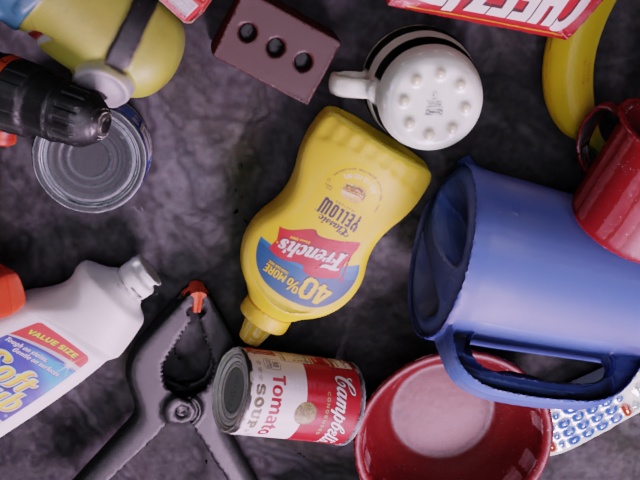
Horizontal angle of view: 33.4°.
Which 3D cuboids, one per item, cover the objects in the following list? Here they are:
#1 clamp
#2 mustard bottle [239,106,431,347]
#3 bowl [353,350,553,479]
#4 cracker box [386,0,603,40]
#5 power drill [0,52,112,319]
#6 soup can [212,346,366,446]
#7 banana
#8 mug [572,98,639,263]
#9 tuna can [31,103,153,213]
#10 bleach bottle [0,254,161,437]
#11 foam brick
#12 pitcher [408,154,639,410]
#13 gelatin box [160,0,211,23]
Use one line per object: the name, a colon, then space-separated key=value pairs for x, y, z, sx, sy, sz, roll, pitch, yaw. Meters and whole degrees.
clamp: x=-0.122 y=0.135 z=0.857 sx=0.164 sy=0.036 sz=0.210 roll=-1 pitch=108 yaw=-12
mustard bottle: x=-0.005 y=0.001 z=0.809 sx=0.096 sy=0.058 sz=0.192 roll=30 pitch=106 yaw=-13
bowl: x=0.105 y=0.152 z=0.872 sx=0.162 sy=0.055 sz=0.162 roll=-1 pitch=110 yaw=-4
cracker box: x=0.148 y=-0.227 z=0.653 sx=0.163 sy=0.072 sz=0.214 roll=3 pitch=143 yaw=-32
power drill: x=-0.236 y=-0.042 z=0.750 sx=0.185 sy=0.057 sz=0.188 roll=20 pitch=109 yaw=20
soup can: x=-0.025 y=0.122 z=0.830 sx=0.102 sy=0.069 sz=0.068 roll=11 pitch=109 yaw=-28
banana: x=0.203 y=-0.158 z=0.778 sx=0.069 sy=0.037 sz=0.198 roll=7 pitch=107 yaw=-12
mug: x=0.219 y=-0.045 z=0.732 sx=0.093 sy=0.117 sz=0.082 roll=-9 pitch=137 yaw=-39
tuna can: x=-0.168 y=-0.064 z=0.788 sx=0.086 sy=0.034 sz=0.086 roll=-1 pitch=110 yaw=-3
bleach bottle: x=-0.238 y=0.085 z=0.822 sx=0.251 sy=0.068 sz=0.102 roll=-34 pitch=109 yaw=6
foam brick: x=-0.032 y=-0.141 z=0.760 sx=0.078 sy=0.051 sz=0.053 roll=26 pitch=105 yaw=-12
pitcher: x=0.195 y=0.040 z=0.795 sx=0.242 sy=0.145 sz=0.149 roll=12 pitch=105 yaw=-11
gelatin box: x=-0.100 y=-0.203 z=0.724 sx=0.089 sy=0.073 sz=0.030 roll=40 pitch=146 yaw=-17
